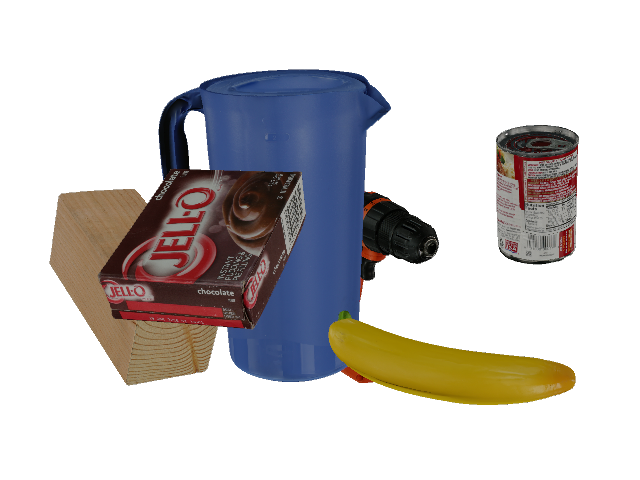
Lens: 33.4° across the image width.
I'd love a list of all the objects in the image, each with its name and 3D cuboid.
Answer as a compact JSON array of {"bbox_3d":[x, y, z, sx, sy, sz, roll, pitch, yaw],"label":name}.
[{"bbox_3d":[0.184,-0.039,0.907,0.068,0.102,0.068,-5,25,2],"label":"soup can"},{"bbox_3d":[-0.189,0.039,1.065,0.090,0.091,0.206,-6,35,-35],"label":"wood block"},{"bbox_3d":[0.077,0.084,0.759,0.198,0.037,0.069,14,36,33],"label":"banana"},{"bbox_3d":[-0.066,0.002,0.631,0.090,0.039,0.113,3,36,18],"label":"pudding box"},{"bbox_3d":[-0.036,-0.015,0.866,0.144,0.243,0.149,-11,20,-30],"label":"pitcher"},{"bbox_3d":[0.047,0.044,1.075,0.057,0.188,0.185,-8,22,-33],"label":"power drill"}]
